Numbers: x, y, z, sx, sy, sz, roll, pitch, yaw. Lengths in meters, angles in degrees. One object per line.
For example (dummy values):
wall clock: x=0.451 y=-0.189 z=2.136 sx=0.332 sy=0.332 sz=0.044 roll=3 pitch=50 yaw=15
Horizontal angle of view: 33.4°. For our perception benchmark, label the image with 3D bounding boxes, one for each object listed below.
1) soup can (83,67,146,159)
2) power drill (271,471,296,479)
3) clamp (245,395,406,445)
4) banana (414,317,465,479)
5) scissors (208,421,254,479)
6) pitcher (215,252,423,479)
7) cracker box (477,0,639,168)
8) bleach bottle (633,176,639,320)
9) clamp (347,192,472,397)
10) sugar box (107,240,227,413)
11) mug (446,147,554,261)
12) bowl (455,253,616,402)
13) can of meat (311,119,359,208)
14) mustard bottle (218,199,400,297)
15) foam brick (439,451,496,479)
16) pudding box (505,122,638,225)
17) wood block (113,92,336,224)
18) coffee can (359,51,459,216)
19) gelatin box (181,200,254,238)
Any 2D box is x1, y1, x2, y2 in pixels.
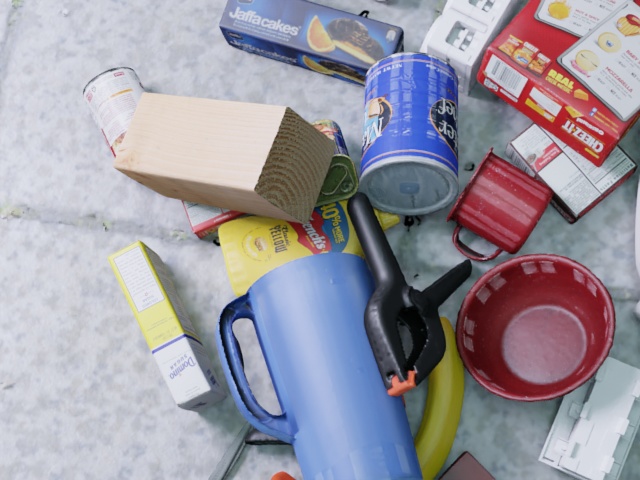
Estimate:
soup can: x=-0.215 y=-0.134 z=1.194 sx=0.068 sy=0.068 sz=0.102 roll=-29 pitch=75 yaw=-2
power drill: x=-0.068 y=0.324 z=1.056 sx=0.184 sy=0.057 sz=0.188 roll=36 pitch=101 yaw=2
clamp: x=0.020 y=0.221 z=1.104 sx=0.171 sy=0.039 sz=0.120 roll=-25 pitch=77 yaw=-1
banana: x=0.114 y=0.180 z=1.096 sx=0.069 sy=0.037 sz=0.197 roll=31 pitch=73 yaw=-31
scissors: x=-0.141 y=0.270 z=1.121 sx=0.096 sy=0.016 sz=0.201 roll=16 pitch=79 yaw=9
pitcher: x=0.006 y=0.145 z=1.049 sx=0.149 sy=0.144 sz=0.243 roll=-28 pitch=62 yaw=21
cracker box: x=0.294 y=-0.205 z=1.135 sx=0.164 sy=0.072 sz=0.213 roll=37 pitch=66 yaw=11
bleach bottle: x=0.369 y=-0.005 z=1.111 sx=0.102 sy=0.068 sz=0.251 roll=12 pitch=81 yaw=8
clamp: x=0.079 y=0.056 z=1.056 sx=0.164 sy=0.036 sz=0.210 roll=35 pitch=43 yaw=-19
sugar box: x=-0.160 y=0.093 z=1.124 sx=0.048 sy=0.093 sz=0.176 roll=-25 pitch=76 yaw=0
mug: x=0.186 y=-0.028 z=1.127 sx=0.081 sy=0.093 sz=0.117 roll=32 pitch=112 yaw=7
bowl: x=0.223 y=0.097 z=1.089 sx=0.162 sy=0.055 sz=0.162 roll=-11 pitch=59 yaw=19
can of meat: x=-0.015 y=-0.080 z=1.150 sx=0.102 sy=0.057 sz=0.084 roll=-15 pitch=36 yaw=2
mustard bottle: x=-0.008 y=0.001 z=1.146 sx=0.191 sy=0.058 sz=0.096 roll=-17 pitch=57 yaw=0
foam brick: x=0.156 y=0.258 z=1.075 sx=0.051 sy=0.053 sz=0.078 roll=-43 pitch=77 yaw=-5
pudding box: x=0.270 y=-0.087 z=1.151 sx=0.090 sy=0.039 sz=0.113 roll=-39 pitch=78 yaw=-5
wood block: x=-0.099 y=-0.085 z=1.083 sx=0.206 sy=0.090 sz=0.091 roll=11 pitch=76 yaw=40
coffee can: x=0.095 y=-0.111 z=1.122 sx=0.103 sy=0.103 sz=0.140 roll=1 pitch=60 yaw=6
gelatin box: x=-0.119 y=-0.057 z=1.187 sx=0.073 sy=0.030 sz=0.089 roll=-23 pitch=75 yaw=1
